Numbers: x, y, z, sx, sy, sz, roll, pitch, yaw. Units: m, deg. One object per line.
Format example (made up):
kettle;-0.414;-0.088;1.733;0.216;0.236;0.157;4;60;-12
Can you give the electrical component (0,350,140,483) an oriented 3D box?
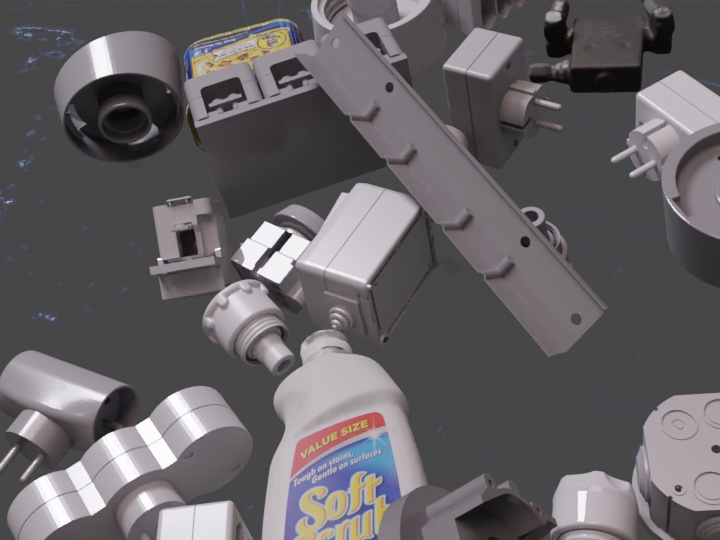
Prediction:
electrical component;-0.187;0.093;0.651;0.077;0.044;0.079;15;54;25

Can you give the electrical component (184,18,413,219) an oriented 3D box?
electrical component;-0.039;-0.110;0.767;0.150;0.089;0.061;-19;47;-4

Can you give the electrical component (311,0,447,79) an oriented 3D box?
electrical component;0.012;-0.204;0.859;0.108;0.060;0.108;-7;47;7

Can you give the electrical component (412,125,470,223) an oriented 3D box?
electrical component;0.052;-0.065;0.739;0.040;0.040;0.078;2;50;15

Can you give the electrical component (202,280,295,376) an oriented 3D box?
electrical component;-0.065;0.040;0.671;0.048;0.048;0.062;-34;57;-17

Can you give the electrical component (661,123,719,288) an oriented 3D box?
electrical component;0.238;-0.034;0.652;0.108;0.060;0.108;-7;47;7

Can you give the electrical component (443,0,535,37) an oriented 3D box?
electrical component;0.097;-0.240;0.880;0.083;0.047;0.076;-38;52;-19

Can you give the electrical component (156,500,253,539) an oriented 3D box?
electrical component;-0.090;0.161;0.541;0.076;0.083;0.047;-8;47;6

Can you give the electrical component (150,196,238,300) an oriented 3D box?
electrical component;-0.108;-0.015;0.704;0.042;0.081;0.063;-9;88;4

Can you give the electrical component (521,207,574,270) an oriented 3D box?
electrical component;0.107;-0.011;0.663;0.048;0.062;0.048;-7;47;7

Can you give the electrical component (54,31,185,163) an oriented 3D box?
electrical component;-0.181;-0.132;0.819;0.099;0.099;0.064;-17;53;-2

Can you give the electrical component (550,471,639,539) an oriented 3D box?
electrical component;0.117;0.136;0.540;0.043;0.043;0.062;2;51;15

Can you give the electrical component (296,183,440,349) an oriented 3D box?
electrical component;0.000;0.000;0.676;0.061;0.061;0.096;17;53;26

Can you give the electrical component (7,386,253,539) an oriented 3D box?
electrical component;-0.119;0.129;0.597;0.138;0.052;0.073;-32;49;-15

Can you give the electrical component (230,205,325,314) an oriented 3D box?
electrical component;-0.047;-0.009;0.710;0.066;0.048;0.055;25;66;31

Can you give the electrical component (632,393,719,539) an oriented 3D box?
electrical component;0.180;0.105;0.548;0.080;0.051;0.080;-7;47;8

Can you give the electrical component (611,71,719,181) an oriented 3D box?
electrical component;0.204;-0.084;0.715;0.077;0.047;0.065;-29;49;-13

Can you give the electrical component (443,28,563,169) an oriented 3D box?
electrical component;0.105;-0.113;0.740;0.076;0.083;0.047;21;56;29
